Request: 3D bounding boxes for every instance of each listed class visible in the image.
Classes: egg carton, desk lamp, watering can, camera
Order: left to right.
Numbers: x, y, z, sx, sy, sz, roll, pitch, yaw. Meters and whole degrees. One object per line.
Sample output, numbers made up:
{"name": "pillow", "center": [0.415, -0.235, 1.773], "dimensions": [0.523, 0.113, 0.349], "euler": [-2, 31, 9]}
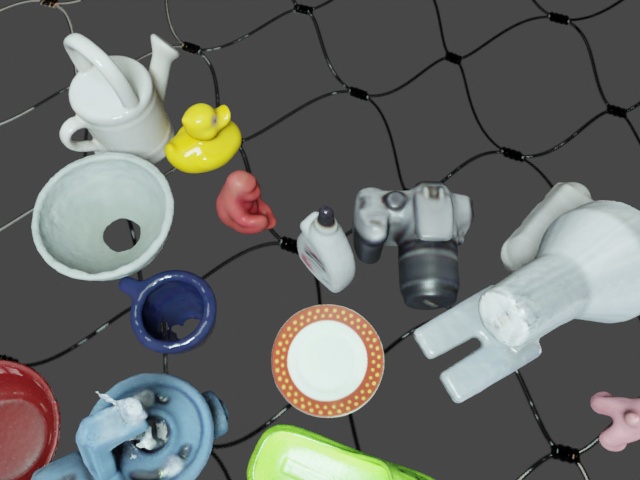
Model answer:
{"name": "watering can", "center": [-0.248, -0.183, 0.704], "dimensions": [0.101, 0.194, 0.173], "euler": [19, 69, 8]}
{"name": "camera", "center": [0.111, 0.007, 0.674], "dimensions": [0.143, 0.101, 0.137], "euler": [1, 67, 1]}
{"name": "desk lamp", "center": [0.220, 0.069, 0.587], "dimensions": [0.203, 0.213, 0.118], "euler": [-28, 70, -11]}
{"name": "egg carton", "center": [0.295, 0.003, 0.692], "dimensions": [0.107, 0.069, 0.150], "euler": [40, 73, 15]}

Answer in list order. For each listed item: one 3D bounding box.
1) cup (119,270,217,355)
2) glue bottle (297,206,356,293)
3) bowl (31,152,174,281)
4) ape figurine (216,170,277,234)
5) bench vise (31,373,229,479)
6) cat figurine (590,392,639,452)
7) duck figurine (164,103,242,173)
{"name": "cup", "center": [-0.167, 0.085, 0.646], "dimensions": [0.117, 0.095, 0.092], "euler": [26, 70, 11]}
{"name": "glue bottle", "center": [0.006, 0.002, 0.638], "dimensions": [0.078, 0.173, 0.037], "euler": [42, 74, 16]}
{"name": "bowl", "center": [-0.253, -0.019, 0.700], "dimensions": [0.167, 0.075, 0.167], "euler": [0, 67, 0]}
{"name": "ape figurine", "center": [-0.093, -0.053, 0.705], "dimensions": [0.076, 0.092, 0.078], "euler": [4, 67, 2]}
{"name": "bench vise", "center": [-0.189, 0.207, 0.528], "dimensions": [0.121, 0.220, 0.208], "euler": [41, 73, 16]}
{"name": "cat figurine", "center": [0.367, 0.176, 0.594], "dimensions": [0.128, 0.118, 0.067], "euler": [-9, 68, -3]}
{"name": "duck figurine", "center": [-0.156, -0.140, 0.744], "dimensions": [0.104, 0.086, 0.077], "euler": [-28, 70, -11]}
